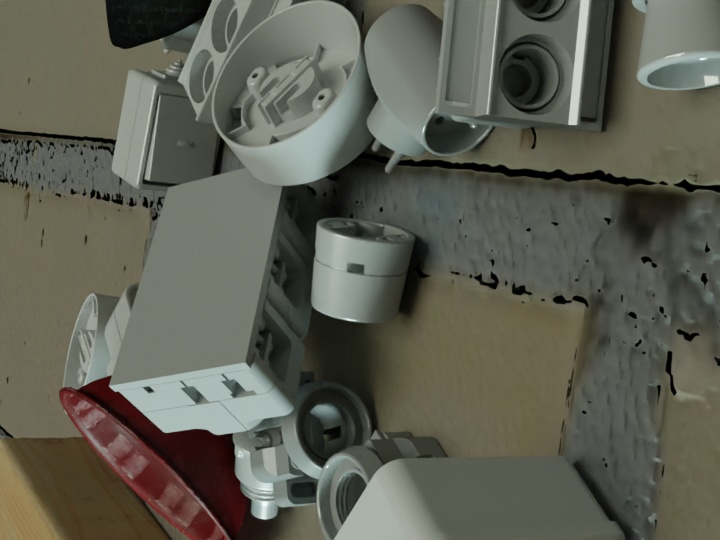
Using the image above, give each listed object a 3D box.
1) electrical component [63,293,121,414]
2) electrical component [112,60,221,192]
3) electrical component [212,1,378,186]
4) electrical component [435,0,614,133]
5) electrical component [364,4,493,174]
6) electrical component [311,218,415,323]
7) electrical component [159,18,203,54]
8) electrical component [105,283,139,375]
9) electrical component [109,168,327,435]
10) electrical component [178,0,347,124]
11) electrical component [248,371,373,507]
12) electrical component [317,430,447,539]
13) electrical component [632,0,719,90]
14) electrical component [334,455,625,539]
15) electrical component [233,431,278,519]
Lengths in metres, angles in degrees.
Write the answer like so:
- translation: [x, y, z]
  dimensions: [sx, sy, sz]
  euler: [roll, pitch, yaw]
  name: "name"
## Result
- translation: [-0.213, 0.069, 0.888]
  dimensions: [0.099, 0.064, 0.099]
  euler: [-7, 81, 54]
  name: "electrical component"
- translation: [-0.139, -0.107, 0.802]
  dimensions: [0.061, 0.062, 0.096]
  euler: [31, 112, 51]
  name: "electrical component"
- translation: [-0.037, -0.100, 0.625]
  dimensions: [0.099, 0.064, 0.099]
  euler: [-14, 46, 15]
  name: "electrical component"
- translation: [0.075, -0.128, 0.498]
  dimensions: [0.063, 0.079, 0.121]
  euler: [-164, 79, -76]
  name: "electrical component"
- translation: [0.029, -0.088, 0.578]
  dimensions: [0.079, 0.043, 0.077]
  euler: [-58, 44, 34]
  name: "electrical component"
- translation: [0.000, 0.000, 0.604]
  dimensions: [0.055, 0.055, 0.047]
  euler: [28, 113, 52]
  name: "electrical component"
- translation: [-0.131, -0.191, 0.810]
  dimensions: [0.077, 0.047, 0.065]
  euler: [-30, 63, 49]
  name: "electrical component"
- translation: [-0.156, 0.065, 0.817]
  dimensions: [0.059, 0.054, 0.095]
  euler: [-54, 47, 37]
  name: "electrical component"
- translation: [-0.078, 0.016, 0.640]
  dimensions: [0.089, 0.061, 0.150]
  euler: [-11, 48, 23]
  name: "electrical component"
- translation: [-0.063, -0.153, 0.697]
  dimensions: [0.121, 0.063, 0.078]
  euler: [-58, 44, 34]
  name: "electrical component"
- translation: [-0.029, 0.097, 0.633]
  dimensions: [0.057, 0.058, 0.078]
  euler: [-27, 64, 54]
  name: "electrical component"
- translation: [0.014, 0.121, 0.569]
  dimensions: [0.078, 0.057, 0.058]
  euler: [56, 130, 41]
  name: "electrical component"
- translation: [0.132, -0.105, 0.433]
  dimensions: [0.045, 0.045, 0.055]
  euler: [-13, 76, 54]
  name: "electrical component"
- translation: [0.051, 0.128, 0.469]
  dimensions: [0.078, 0.113, 0.057]
  euler: [-62, 39, 30]
  name: "electrical component"
- translation: [-0.059, 0.128, 0.684]
  dimensions: [0.048, 0.048, 0.062]
  euler: [35, 125, 50]
  name: "electrical component"
